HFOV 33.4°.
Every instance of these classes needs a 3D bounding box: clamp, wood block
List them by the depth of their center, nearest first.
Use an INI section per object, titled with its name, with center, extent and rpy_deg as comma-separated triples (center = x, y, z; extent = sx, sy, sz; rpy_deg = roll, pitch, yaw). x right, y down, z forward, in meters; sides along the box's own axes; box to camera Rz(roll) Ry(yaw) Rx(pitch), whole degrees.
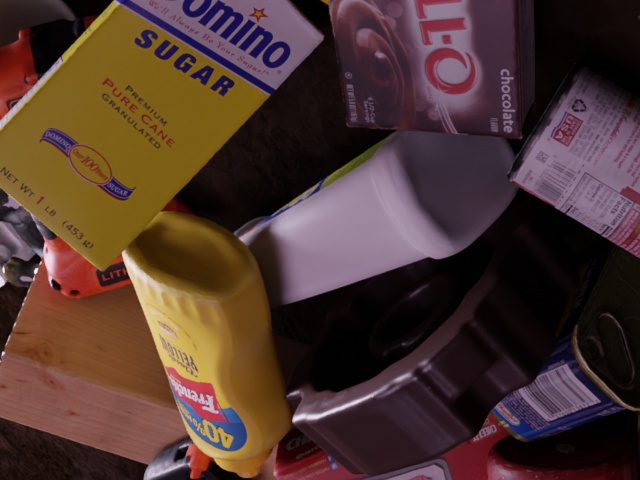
[wood block]
center = -0.118, 0.101, 0.762
extent = 0.206, 0.090, 0.090
rpy_deg = 20, 139, -9
[clamp]
center = -0.097, 0.190, 0.763
extent = 0.120, 0.039, 0.171
rpy_deg = 4, 136, 5

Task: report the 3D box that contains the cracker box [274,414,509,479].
[cracker box]
center = 0.090, 0.192, 0.686
extent = 0.164, 0.072, 0.213
rpy_deg = -26, 102, 8

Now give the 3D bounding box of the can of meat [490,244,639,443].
[can of meat]
center = 0.142, 0.056, 0.583
extent = 0.057, 0.102, 0.084
rpy_deg = 44, 140, -8

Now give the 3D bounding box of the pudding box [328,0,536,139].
[pudding box]
center = 0.052, -0.105, 0.494
extent = 0.090, 0.039, 0.113
rpy_deg = 7, 129, 25

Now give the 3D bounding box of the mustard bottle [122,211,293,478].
[mustard bottle]
center = -0.060, 0.078, 0.647
extent = 0.096, 0.058, 0.191
rpy_deg = 27, 142, 37

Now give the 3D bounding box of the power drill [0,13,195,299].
[power drill]
center = -0.127, -0.055, 0.660
extent = 0.184, 0.057, 0.187
rpy_deg = -15, 136, -3

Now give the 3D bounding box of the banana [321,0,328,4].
[banana]
center = -0.006, -0.158, 0.531
extent = 0.197, 0.037, 0.070
rpy_deg = 41, 156, -13

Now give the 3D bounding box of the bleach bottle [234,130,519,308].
[bleach bottle]
center = -0.004, 0.001, 0.632
extent = 0.251, 0.102, 0.068
rpy_deg = -26, 98, 46

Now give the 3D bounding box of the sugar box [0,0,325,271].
[sugar box]
center = -0.091, -0.079, 0.571
extent = 0.093, 0.176, 0.048
rpy_deg = 42, -177, -21

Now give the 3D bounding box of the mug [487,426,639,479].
[mug]
center = 0.127, 0.155, 0.587
extent = 0.093, 0.117, 0.081
rpy_deg = 5, 104, 59

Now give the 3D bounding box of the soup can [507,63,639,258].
[soup can]
center = 0.151, -0.033, 0.521
extent = 0.102, 0.068, 0.069
rpy_deg = 32, 138, 7

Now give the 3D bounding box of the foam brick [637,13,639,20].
[foam brick]
center = 0.186, -0.098, 0.451
extent = 0.078, 0.052, 0.051
rpy_deg = 39, 138, 0
